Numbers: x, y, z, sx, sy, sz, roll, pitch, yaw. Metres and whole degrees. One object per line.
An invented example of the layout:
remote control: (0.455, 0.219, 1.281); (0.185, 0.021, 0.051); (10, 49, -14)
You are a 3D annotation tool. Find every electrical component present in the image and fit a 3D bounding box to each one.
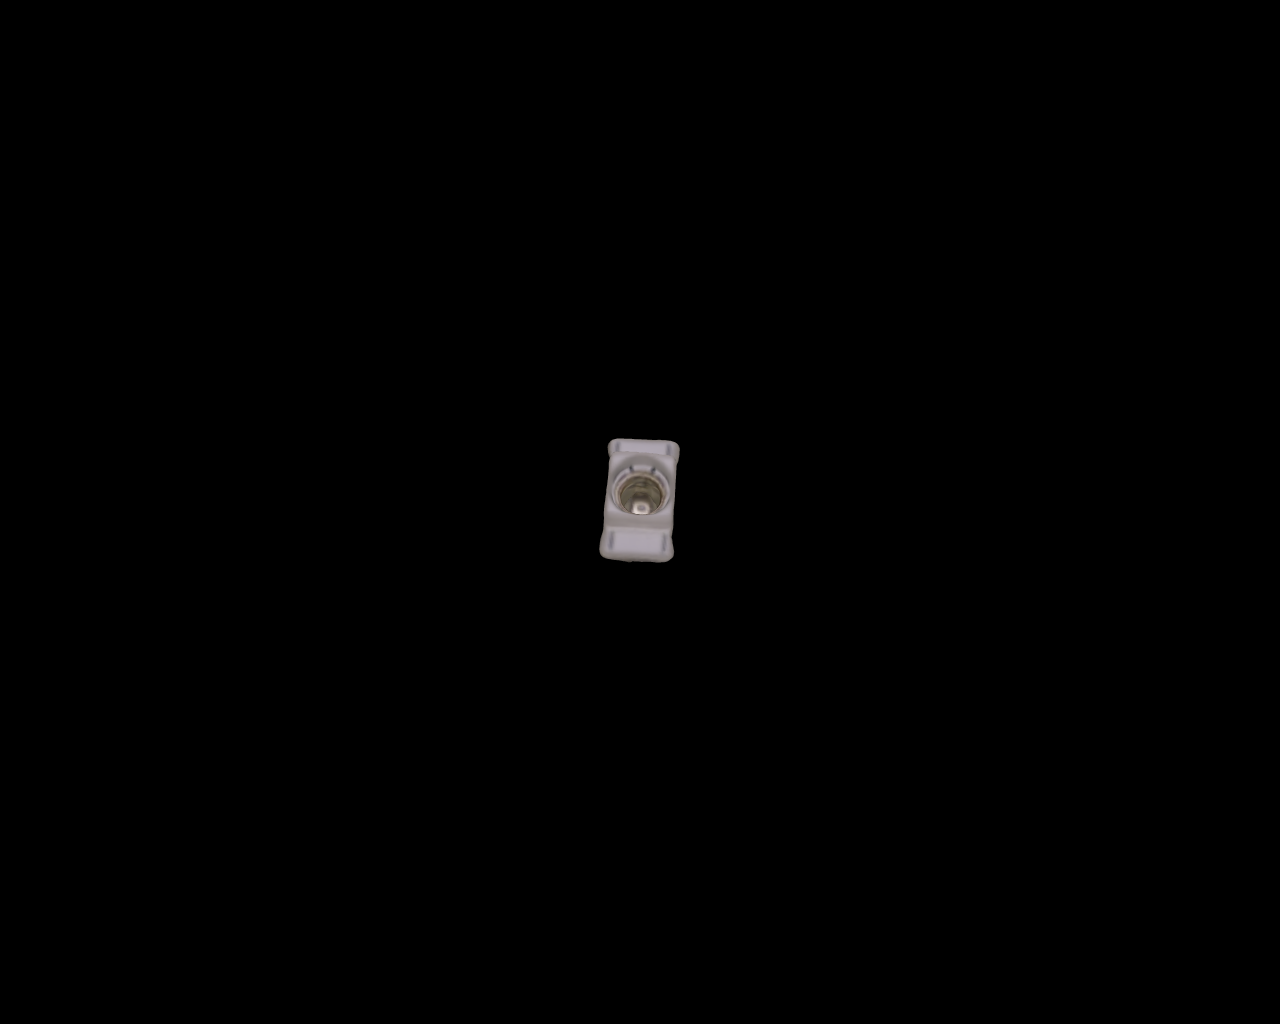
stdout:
electrical component: (0.001, -0.003, 0.650); (0.042, 0.081, 0.063); (4, -28, 2)
